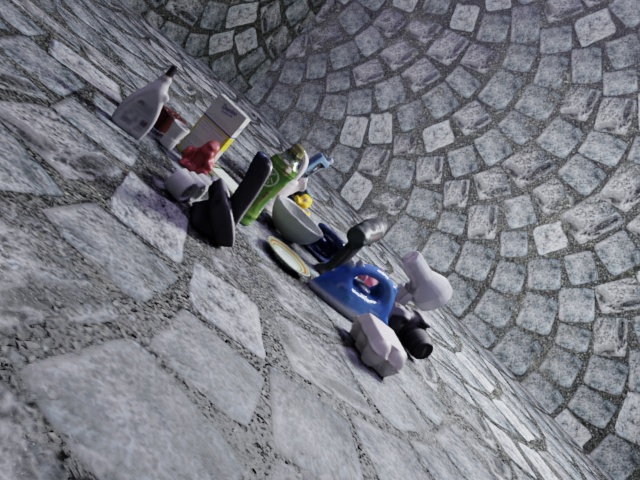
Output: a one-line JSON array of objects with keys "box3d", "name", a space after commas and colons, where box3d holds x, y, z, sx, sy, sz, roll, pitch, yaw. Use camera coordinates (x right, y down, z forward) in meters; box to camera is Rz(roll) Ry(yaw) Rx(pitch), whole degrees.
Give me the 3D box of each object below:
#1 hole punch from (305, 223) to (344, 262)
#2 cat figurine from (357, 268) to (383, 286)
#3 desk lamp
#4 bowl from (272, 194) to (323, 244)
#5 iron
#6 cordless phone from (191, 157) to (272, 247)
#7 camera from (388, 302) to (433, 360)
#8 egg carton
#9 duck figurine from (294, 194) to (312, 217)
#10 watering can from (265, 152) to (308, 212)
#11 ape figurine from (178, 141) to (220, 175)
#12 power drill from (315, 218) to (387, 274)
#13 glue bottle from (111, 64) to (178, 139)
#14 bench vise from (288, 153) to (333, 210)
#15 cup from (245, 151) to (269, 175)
[{"box3d": [0.015, 0.006, 1.656, 0.108, 0.091, 0.101, 44, 10, 3], "name": "hole punch"}, {"box3d": [0.120, 0.111, 1.561, 0.067, 0.117, 0.128, 46, 10, 12], "name": "cat figurine"}, {"box3d": [0.250, 0.145, 1.662, 0.204, 0.213, 0.117, 39, 11, -24], "name": "desk lamp"}, {"box3d": [-0.074, -0.042, 1.544, 0.168, 0.074, 0.167, 42, 10, -9], "name": "bowl"}, {"box3d": [0.097, 0.112, 1.392, 0.259, 0.141, 0.118, 35, 13, -41], "name": "iron"}, {"box3d": [-0.154, -0.089, 1.091, 0.094, 0.185, 0.147, 38, 11, -29], "name": "cordless phone"}, {"box3d": [0.251, 0.248, 1.562, 0.144, 0.100, 0.136, 37, 12, -34], "name": "camera"}, {"box3d": [0.125, 0.226, 1.239, 0.107, 0.069, 0.150, 39, 11, -26], "name": "egg carton"}, {"box3d": [-0.060, -0.106, 1.836, 0.105, 0.086, 0.077, 34, 14, -46], "name": "duck figurine"}, {"box3d": [-0.107, -0.180, 1.641, 0.101, 0.194, 0.173, 46, 10, 14], "name": "watering can"}, {"box3d": [-0.272, -0.196, 1.337, 0.077, 0.092, 0.076, 47, 10, 17], "name": "ape figurine"}, {"box3d": [0.090, 0.021, 1.549, 0.075, 0.208, 0.230, 45, 10, 9], "name": "power drill"}, {"box3d": [-0.352, -0.296, 1.194, 0.078, 0.173, 0.037, 38, 11, -30], "name": "glue bottle"}, {"box3d": [-0.067, -0.209, 1.843, 0.121, 0.219, 0.208, 50, 12, 34], "name": "bench vise"}, {"box3d": [-0.173, -0.199, 1.742, 0.118, 0.095, 0.092, 44, 10, -1], "name": "cup"}]
